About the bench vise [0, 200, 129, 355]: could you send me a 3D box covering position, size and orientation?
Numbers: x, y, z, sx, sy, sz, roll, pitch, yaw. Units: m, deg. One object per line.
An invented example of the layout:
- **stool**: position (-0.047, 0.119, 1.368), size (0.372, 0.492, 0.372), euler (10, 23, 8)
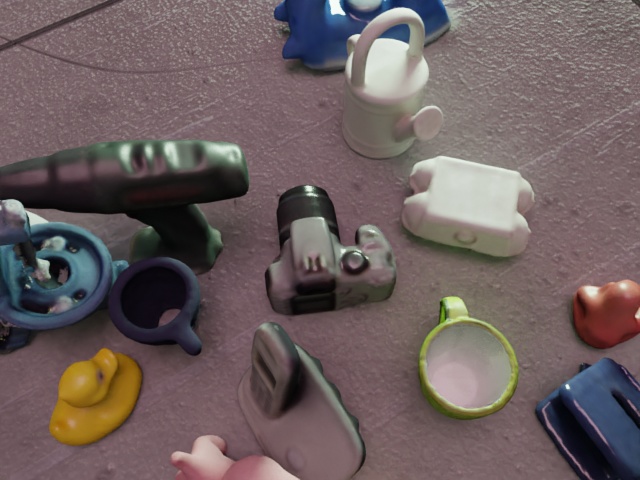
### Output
- **bench vise**: position (-0.305, 0.046, 0.558), size (0.208, 0.220, 0.121), euler (-33, 68, -14)

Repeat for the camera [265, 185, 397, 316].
- **camera**: position (0.006, 0.002, 0.643), size (0.143, 0.101, 0.136), euler (-8, 64, -3)

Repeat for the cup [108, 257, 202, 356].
- **cup**: position (-0.157, 0.085, 0.608), size (0.092, 0.095, 0.117), euler (-40, 70, -17)

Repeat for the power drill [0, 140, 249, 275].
- **power drill**: position (-0.183, -0.030, 0.601), size (0.229, 0.208, 0.075), euler (-13, 64, -6)

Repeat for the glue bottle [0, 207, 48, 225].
- **glue bottle**: position (-0.335, -0.010, 0.612), size (0.078, 0.173, 0.037), euler (-24, 66, -10)

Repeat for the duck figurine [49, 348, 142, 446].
- **duck figurine**: position (-0.236, 0.155, 0.579), size (0.077, 0.086, 0.105), euler (32, 69, 15)

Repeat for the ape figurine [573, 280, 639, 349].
- **ape figurine**: position (0.314, 0.073, 0.611), size (0.077, 0.092, 0.076), euler (40, 71, 18)

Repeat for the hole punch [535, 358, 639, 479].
- **hole punch**: position (0.285, 0.174, 0.562), size (0.101, 0.091, 0.108), euler (-28, 67, -12)

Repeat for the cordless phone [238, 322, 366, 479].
- **cordless phone**: position (-0.020, 0.155, 0.522), size (0.094, 0.185, 0.147), euler (-34, 68, -15)

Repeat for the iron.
- **iron**: position (0.066, -0.328, 0.782), size (0.258, 0.141, 0.118), euler (-11, 64, -5)

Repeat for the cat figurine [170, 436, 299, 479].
- **cat figurine**: position (-0.079, 0.224, 0.526), size (0.127, 0.118, 0.067), euler (21, 66, 10)

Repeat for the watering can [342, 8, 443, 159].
- **watering can**: position (0.084, -0.187, 0.683), size (0.172, 0.194, 0.101), euler (36, 70, 17)

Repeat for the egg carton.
- **egg carton**: position (0.174, -0.038, 0.679), size (0.150, 0.069, 0.107), euler (12, 65, 7)
